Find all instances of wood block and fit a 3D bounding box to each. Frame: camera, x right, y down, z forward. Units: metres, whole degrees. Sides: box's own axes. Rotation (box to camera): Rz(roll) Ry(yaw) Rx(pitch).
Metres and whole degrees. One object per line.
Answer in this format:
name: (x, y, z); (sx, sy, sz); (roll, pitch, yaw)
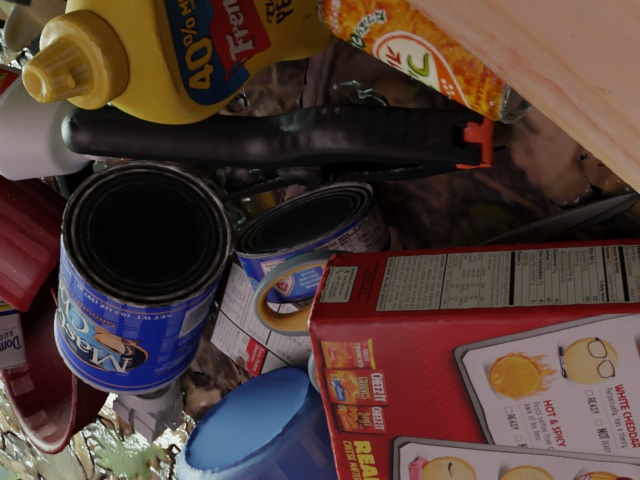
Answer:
wood block: (0.097, -0.120, 0.418); (0.206, 0.090, 0.090); (42, 138, 11)

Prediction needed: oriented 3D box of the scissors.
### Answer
scissors: (0.065, 0.034, 0.547); (0.202, 0.016, 0.096); (-8, 112, 14)

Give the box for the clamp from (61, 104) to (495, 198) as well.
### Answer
clamp: (-0.015, -0.049, 0.552); (0.210, 0.164, 0.036); (-1, 84, 35)

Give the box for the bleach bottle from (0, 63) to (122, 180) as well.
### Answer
bleach bottle: (-0.229, -0.084, 0.692); (0.251, 0.102, 0.068); (9, 124, 24)

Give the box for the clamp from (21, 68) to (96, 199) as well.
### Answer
clamp: (-0.180, -0.063, 0.754); (0.120, 0.039, 0.172); (38, 142, 0)

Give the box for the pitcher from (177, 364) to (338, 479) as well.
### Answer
pitcher: (0.010, 0.202, 0.667); (0.242, 0.149, 0.145); (57, 168, -19)

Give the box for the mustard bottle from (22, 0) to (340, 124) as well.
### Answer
mustard bottle: (-0.059, -0.108, 0.491); (0.058, 0.191, 0.096); (14, 127, 35)

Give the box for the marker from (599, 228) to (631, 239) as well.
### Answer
marker: (0.157, 0.049, 0.540); (0.020, 0.020, 0.121); (4, 121, 41)

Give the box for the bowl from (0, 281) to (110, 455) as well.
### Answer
bowl: (-0.204, 0.084, 0.845); (0.162, 0.055, 0.162); (17, 112, 50)

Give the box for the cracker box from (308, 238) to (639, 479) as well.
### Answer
cracker box: (0.114, 0.083, 0.507); (0.214, 0.072, 0.164); (-3, 120, 13)

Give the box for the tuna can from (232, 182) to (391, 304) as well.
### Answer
tuna can: (-0.004, 0.001, 0.602); (0.086, 0.086, 0.034); (-3, 117, 44)

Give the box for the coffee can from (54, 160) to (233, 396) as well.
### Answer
coffee can: (-0.119, 0.028, 0.696); (0.103, 0.102, 0.140); (42, 149, 11)

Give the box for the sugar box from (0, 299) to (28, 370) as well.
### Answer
sugar box: (-0.280, 0.018, 0.848); (0.094, 0.048, 0.176); (-12, 90, 54)

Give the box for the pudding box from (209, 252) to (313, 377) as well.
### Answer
pudding box: (-0.014, 0.061, 0.691); (0.113, 0.039, 0.090); (35, 136, 15)

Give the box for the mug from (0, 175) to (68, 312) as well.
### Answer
mug: (-0.217, 0.001, 0.745); (0.081, 0.093, 0.117); (36, 141, -5)
